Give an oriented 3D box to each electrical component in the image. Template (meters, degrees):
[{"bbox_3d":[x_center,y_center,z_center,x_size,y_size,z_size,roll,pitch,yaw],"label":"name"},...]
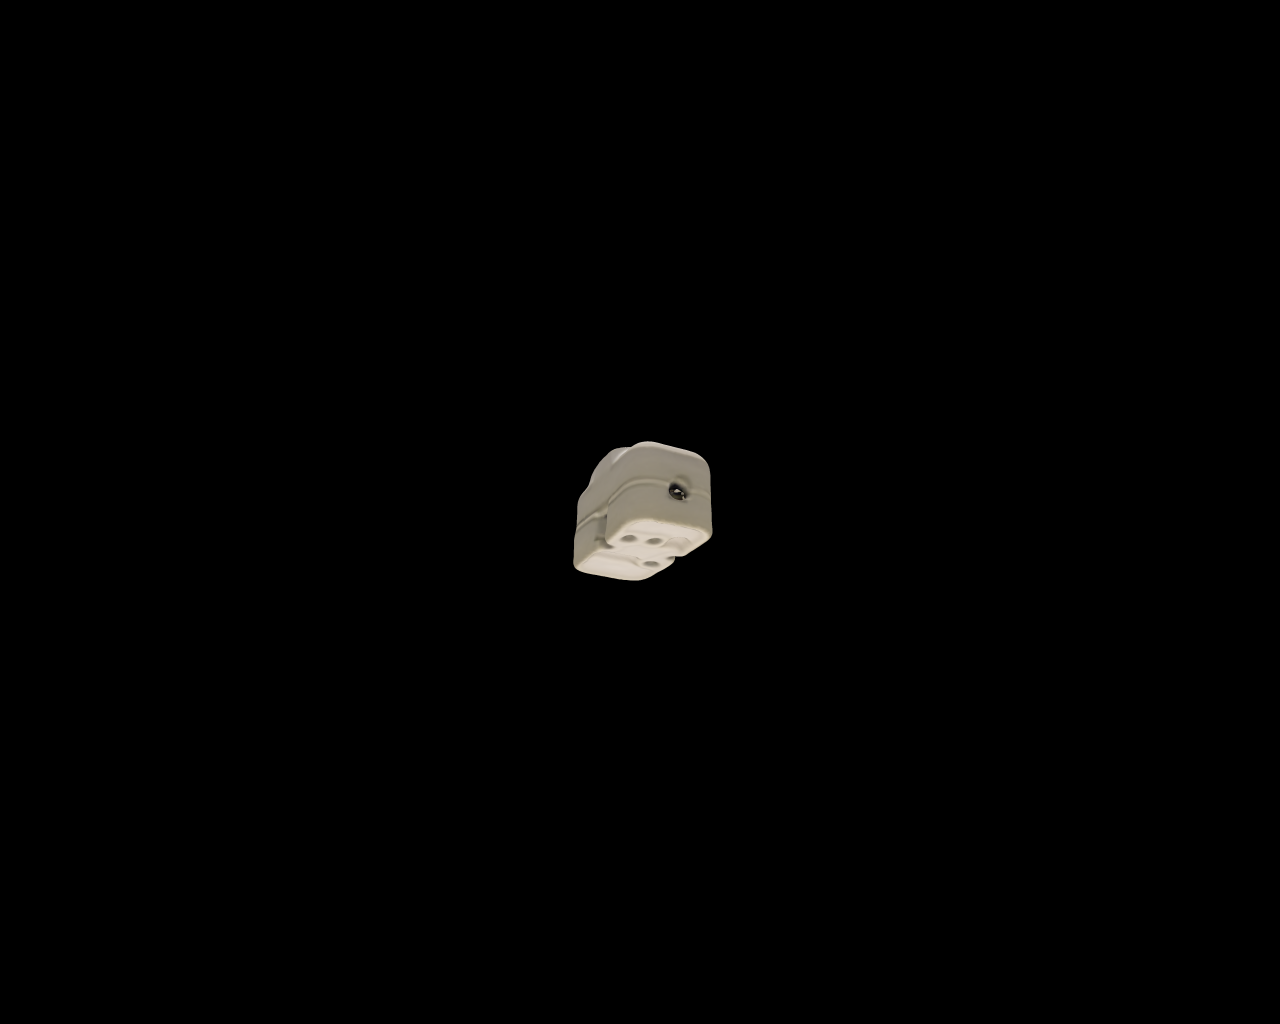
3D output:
[{"bbox_3d":[0.001,-0.003,0.650,0.054,0.059,0.095,12,-27,-25],"label":"electrical component"}]
